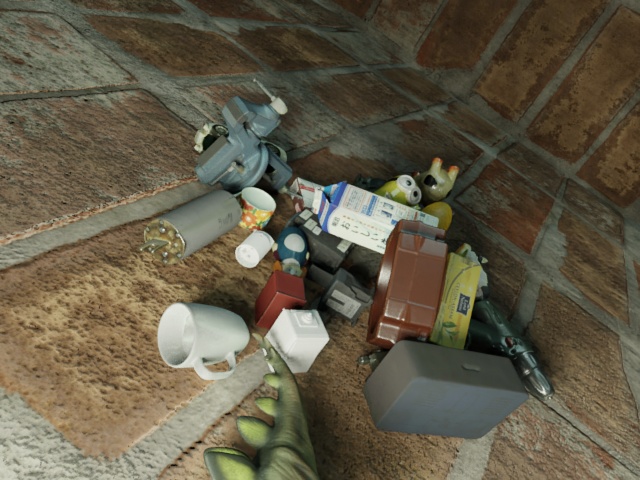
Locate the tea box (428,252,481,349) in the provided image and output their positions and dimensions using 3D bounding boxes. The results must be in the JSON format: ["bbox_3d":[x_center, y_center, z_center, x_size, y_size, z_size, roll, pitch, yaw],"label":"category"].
[{"bbox_3d":[0.220,0.118,0.963,0.068,0.098,0.169,23,70,-12],"label":"tea box"}]

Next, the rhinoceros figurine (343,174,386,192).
[{"bbox_3d":[0.097,-0.097,1.220,0.073,0.112,0.190,46,33,17],"label":"rhinoceros figurine"}]

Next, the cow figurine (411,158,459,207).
[{"bbox_3d":[0.246,-0.105,1.307,0.085,0.195,0.127,28,66,-16],"label":"cow figurine"}]

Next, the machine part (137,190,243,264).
[{"bbox_3d":[-0.203,-0.025,0.882,0.079,0.079,0.243,37,31,8],"label":"machine part"}]

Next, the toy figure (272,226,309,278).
[{"bbox_3d":[-0.054,0.042,0.931,0.064,0.057,0.154,-6,43,7],"label":"toy figure"}]

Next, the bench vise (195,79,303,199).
[{"bbox_3d":[-0.123,-0.171,1.071,0.129,0.223,0.240,40,1,39],"label":"bench vise"}]

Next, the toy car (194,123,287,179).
[{"bbox_3d":[-0.169,-0.191,1.150,0.201,0.073,0.056,17,37,-24],"label":"toy car"}]

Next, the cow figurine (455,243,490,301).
[{"bbox_3d":[0.356,0.075,1.249,0.098,0.068,0.167,35,34,-7],"label":"cow figurine"}]

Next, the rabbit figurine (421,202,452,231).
[{"bbox_3d":[0.206,-0.010,1.136,0.122,0.173,0.162,45,29,13],"label":"rabbit figurine"}]

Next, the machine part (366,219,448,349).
[{"bbox_3d":[0.142,0.080,0.884,0.087,0.201,0.201,13,76,3],"label":"machine part"}]

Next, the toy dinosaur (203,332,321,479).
[{"bbox_3d":[-0.040,0.285,0.561,0.198,0.105,0.472,22,30,-13],"label":"toy dinosaur"}]

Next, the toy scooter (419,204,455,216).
[{"bbox_3d":[0.233,-0.041,1.238,0.184,0.135,0.075,37,32,10],"label":"toy scooter"}]

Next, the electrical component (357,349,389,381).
[{"bbox_3d":[0.105,0.208,0.869,0.094,0.021,0.063,4,51,-37],"label":"electrical component"}]

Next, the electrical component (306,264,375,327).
[{"bbox_3d":[0.029,0.088,0.930,0.119,0.074,0.048,32,29,-6],"label":"electrical component"}]

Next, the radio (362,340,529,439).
[{"bbox_3d":[0.188,0.231,0.813,0.229,0.131,0.073,15,34,-26],"label":"radio"}]

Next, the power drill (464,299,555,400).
[{"bbox_3d":[0.327,0.201,1.034,0.207,0.086,0.232,10,36,-26],"label":"power drill"}]

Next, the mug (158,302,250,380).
[{"bbox_3d":[-0.142,0.133,0.710,0.107,0.080,0.110,9,32,-49],"label":"mug"}]

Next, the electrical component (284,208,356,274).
[{"bbox_3d":[-0.002,-0.003,1.050,0.134,0.058,0.115,36,29,6],"label":"electrical component"}]

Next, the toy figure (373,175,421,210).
[{"bbox_3d":[0.130,-0.073,1.122,0.089,0.180,0.082,36,-21,56],"label":"toy figure"}]
